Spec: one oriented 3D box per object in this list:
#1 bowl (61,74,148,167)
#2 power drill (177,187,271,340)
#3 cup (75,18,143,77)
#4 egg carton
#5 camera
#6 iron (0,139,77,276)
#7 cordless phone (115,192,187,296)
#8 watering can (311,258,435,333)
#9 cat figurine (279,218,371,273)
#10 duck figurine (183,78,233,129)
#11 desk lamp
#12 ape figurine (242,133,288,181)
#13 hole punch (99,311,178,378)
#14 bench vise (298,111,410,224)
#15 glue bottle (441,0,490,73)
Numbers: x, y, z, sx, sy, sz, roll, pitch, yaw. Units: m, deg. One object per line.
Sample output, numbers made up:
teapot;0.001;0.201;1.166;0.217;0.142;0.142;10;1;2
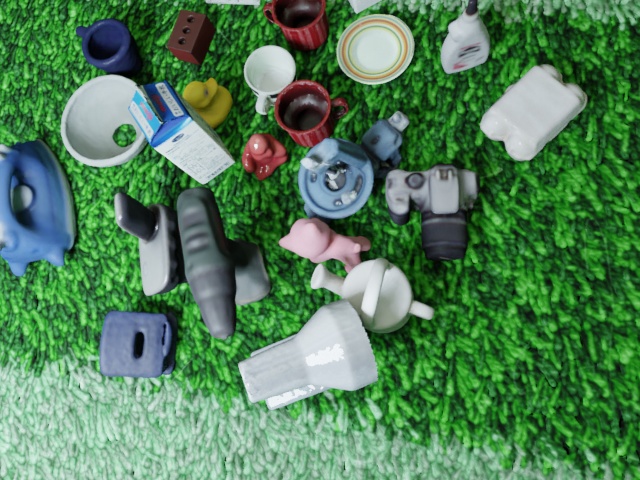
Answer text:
bowl;-0.363;-0.200;1.013;0.167;0.075;0.167;-2;79;10
power drill;-0.142;0.041;0.857;0.075;0.208;0.229;-22;76;6
cup;-0.375;-0.340;1.032;0.117;0.095;0.092;27;85;14
egg carton;0.330;-0.199;0.891;0.150;0.069;0.107;-45;75;-1
camera;0.172;-0.040;0.872;0.143;0.101;0.137;-2;79;10
iron;-0.514;-0.076;0.981;0.118;0.141;0.258;-14;77;8
cordless phone;-0.276;0.007;0.899;0.094;0.185;0.147;-12;77;8
watering can;0.074;0.079;0.818;0.172;0.194;0.101;-5;78;9
cat figurine;0.008;0.003;0.884;0.127;0.118;0.067;13;82;13
duck figurine;-0.208;-0.238;0.987;0.104;0.086;0.077;-38;75;1
desk lamp;-0.018;0.173;0.806;0.203;0.214;0.118;-23;76;5
ape figurine;-0.095;-0.147;0.946;0.077;0.092;0.076;-1;79;10
hole punch;-0.289;0.165;0.919;0.101;0.091;0.109;0;79;10
bench vise;0.038;-0.128;0.852;0.121;0.220;0.207;28;85;15
glue bottle;0.227;-0.318;0.880;0.078;0.173;0.037;-20;76;6
